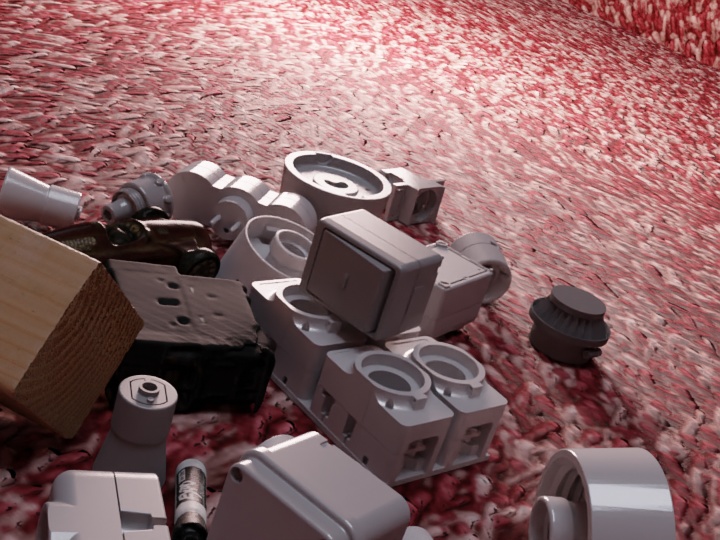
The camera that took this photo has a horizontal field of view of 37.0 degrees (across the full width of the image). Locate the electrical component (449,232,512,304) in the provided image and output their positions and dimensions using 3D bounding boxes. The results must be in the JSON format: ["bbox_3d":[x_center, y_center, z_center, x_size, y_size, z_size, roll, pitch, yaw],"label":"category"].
[{"bbox_3d":[0.113,-0.001,1.019,0.055,0.055,0.047,8,30,-20],"label":"electrical component"}]

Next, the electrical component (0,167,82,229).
[{"bbox_3d":[-0.266,-0.056,0.897,0.065,0.044,0.044,16,24,-15],"label":"electrical component"}]

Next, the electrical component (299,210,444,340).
[{"bbox_3d":[0.000,0.000,0.780,0.096,0.061,0.061,32,28,29],"label":"electrical component"}]

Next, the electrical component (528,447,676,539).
[{"bbox_3d":[0.135,0.157,0.641,0.060,0.108,0.108,7,26,-9],"label":"electrical component"}]

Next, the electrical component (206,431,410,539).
[{"bbox_3d":[-0.034,0.148,0.535,0.078,0.113,0.057,32,25,29],"label":"electrical component"}]

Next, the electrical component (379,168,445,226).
[{"bbox_3d":[0.050,-0.081,1.159,0.081,0.042,0.064,-9,34,-46],"label":"electrical component"}]

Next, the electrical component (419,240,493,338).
[{"bbox_3d":[0.067,0.019,0.936,0.062,0.061,0.096,31,28,28],"label":"electrical component"}]

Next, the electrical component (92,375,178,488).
[{"bbox_3d":[-0.131,0.096,0.637,0.044,0.065,0.044,15,25,-7],"label":"electrical component"}]

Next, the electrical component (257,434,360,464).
[{"bbox_3d":[-0.019,0.136,0.652,0.079,0.044,0.077,-5,33,-42],"label":"electrical component"}]

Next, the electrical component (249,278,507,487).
[{"bbox_3d":[0.006,0.070,0.790,0.105,0.060,0.186,-6,33,-41],"label":"electrical component"}]

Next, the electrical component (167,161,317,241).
[{"bbox_3d":[-0.113,-0.050,0.972,0.138,0.052,0.073,20,24,6],"label":"electrical component"}]

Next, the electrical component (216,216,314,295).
[{"bbox_3d":[-0.068,0.002,0.908,0.099,0.064,0.099,25,29,-15],"label":"electrical component"}]

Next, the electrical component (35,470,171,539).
[{"bbox_3d":[-0.131,0.147,0.543,0.059,0.053,0.095,7,26,-22],"label":"electrical component"}]

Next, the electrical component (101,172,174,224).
[{"bbox_3d":[-0.198,-0.056,0.940,0.048,0.048,0.062,30,34,25],"label":"electrical component"}]

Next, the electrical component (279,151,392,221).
[{"bbox_3d":[-0.029,-0.066,1.052,0.108,0.060,0.108,15,25,-7],"label":"electrical component"}]

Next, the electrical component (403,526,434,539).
[{"bbox_3d":[0.037,0.177,0.610,0.044,0.044,0.065,5,23,-27],"label":"electrical component"}]
